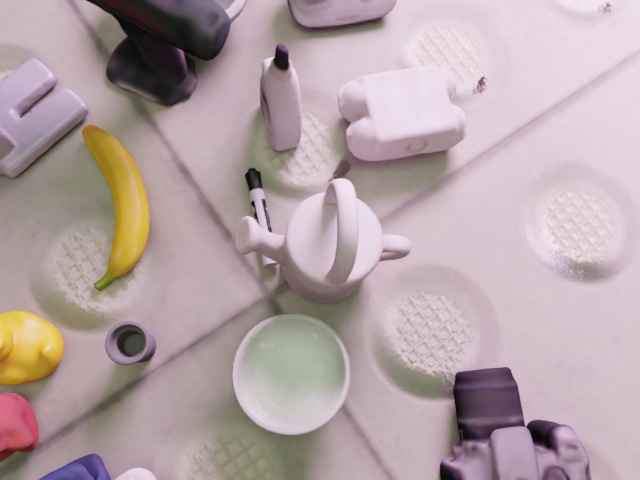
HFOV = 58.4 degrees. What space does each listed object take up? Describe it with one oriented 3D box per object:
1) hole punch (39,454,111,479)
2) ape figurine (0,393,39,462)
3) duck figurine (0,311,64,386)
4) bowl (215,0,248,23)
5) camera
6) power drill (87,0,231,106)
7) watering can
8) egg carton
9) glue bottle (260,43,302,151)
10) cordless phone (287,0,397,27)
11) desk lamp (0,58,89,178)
[{"bbox_3d":[-0.245,0.271,0.544,0.109,0.091,0.101,-28,80,-12],"label":"hole punch"},{"bbox_3d":[-0.320,0.189,0.557,0.078,0.092,0.076,16,75,-1],"label":"ape figurine"},{"bbox_3d":[-0.322,0.107,0.580,0.104,0.086,0.077,9,75,-3],"label":"duck figurine"},{"bbox_3d":[-0.164,-0.310,0.708,0.167,0.074,0.167,1,76,-5],"label":"bowl"},{"bbox_3d":[0.200,0.203,0.601,0.143,0.101,0.137,-4,76,-7],"label":"camera"},{"bbox_3d":[-0.205,-0.238,0.616,0.229,0.208,0.076,23,75,1],"label":"power drill"},{"bbox_3d":[0.005,0.004,0.583,0.173,0.194,0.101,-20,78,-10],"label":"watering can"},{"bbox_3d":[0.100,-0.152,0.697,0.150,0.069,0.107,-12,77,-9],"label":"egg carton"},{"bbox_3d":[-0.044,-0.165,0.632,0.037,0.173,0.078,-18,78,-10],"label":"glue bottle"},{"bbox_3d":[0.031,-0.345,0.679,0.147,0.185,0.094,-13,77,-9],"label":"cordless phone"},{"bbox_3d":[-0.371,-0.144,0.573,0.118,0.213,0.203,41,76,6],"label":"desk lamp"}]
